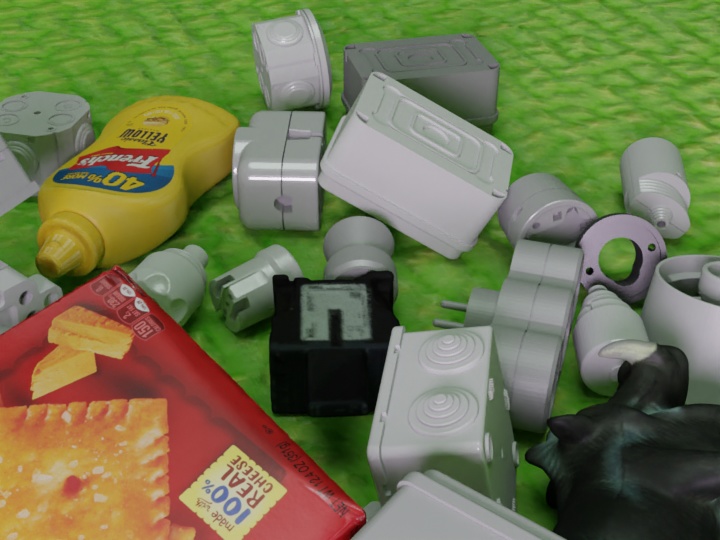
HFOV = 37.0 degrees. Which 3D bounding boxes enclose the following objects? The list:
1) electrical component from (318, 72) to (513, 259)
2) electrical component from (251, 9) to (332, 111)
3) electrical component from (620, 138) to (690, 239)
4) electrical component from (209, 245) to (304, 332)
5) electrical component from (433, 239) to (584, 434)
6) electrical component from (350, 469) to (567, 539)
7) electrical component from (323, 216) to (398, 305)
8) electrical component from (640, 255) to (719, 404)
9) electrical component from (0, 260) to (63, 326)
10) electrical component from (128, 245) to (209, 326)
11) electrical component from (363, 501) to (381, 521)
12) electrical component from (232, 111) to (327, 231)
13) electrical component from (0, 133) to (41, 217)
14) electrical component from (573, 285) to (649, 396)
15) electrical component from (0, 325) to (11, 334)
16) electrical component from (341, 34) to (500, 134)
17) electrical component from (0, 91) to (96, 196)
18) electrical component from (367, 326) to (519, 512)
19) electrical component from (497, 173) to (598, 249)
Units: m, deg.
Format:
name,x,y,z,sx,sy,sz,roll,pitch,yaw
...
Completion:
name,x,y,z,sx,sy,sz,roll,pitch,yaw
electrical component,0.037,-0.068,0.703,0.113,0.057,0.078,29,35,-7
electrical component,-0.055,-0.166,0.864,0.051,0.080,0.080,-13,36,-10
electrical component,0.201,-0.052,0.730,0.043,0.043,0.081,5,35,6
electrical component,-0.061,0.012,0.638,0.046,0.040,0.040,-27,43,-27
electrical component,0.079,0.030,0.600,0.074,0.052,0.138,10,35,14
electrical component,0.049,0.143,0.385,0.109,0.108,0.056,24,43,30
electrical component,0.000,0.000,0.650,0.045,0.045,0.055,-1,34,-2
electrical component,0.208,0.032,0.611,0.099,0.064,0.099,5,21,-2
electrical component,-0.216,0.023,0.603,0.057,0.058,0.078,27,42,30
electrical component,-0.112,0.007,0.640,0.043,0.043,0.062,12,35,16
electrical component,-0.009,0.125,0.468,0.043,0.043,0.062,25,41,31
electrical component,-0.055,-0.070,0.744,0.059,0.053,0.095,1,34,1
electrical component,-0.272,-0.032,0.617,0.150,0.061,0.089,-17,20,37
electrical component,0.139,0.036,0.603,0.040,0.040,0.078,1,35,1
electrical component,-0.169,0.083,0.520,0.074,0.052,0.138,9,35,12
electrical component,0.047,-0.142,0.848,0.113,0.057,0.078,-8,35,-12
electrical component,-0.229,-0.091,0.776,0.080,0.051,0.080,0,34,0
electrical component,0.041,0.083,0.483,0.048,0.099,0.099,-6,32,14
electrical component,0.119,-0.030,0.689,0.055,0.055,0.047,-7,32,-11
